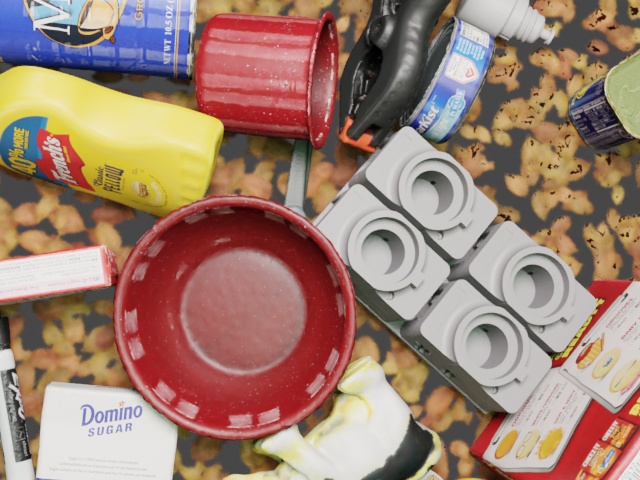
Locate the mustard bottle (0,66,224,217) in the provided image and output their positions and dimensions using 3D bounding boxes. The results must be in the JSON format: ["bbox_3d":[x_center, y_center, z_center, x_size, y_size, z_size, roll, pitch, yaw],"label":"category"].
[{"bbox_3d":[-0.165,-0.070,0.714,0.191,0.096,0.058,17,61,-5],"label":"mustard bottle"}]

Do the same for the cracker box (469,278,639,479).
[{"bbox_3d":[0.199,0.109,0.691,0.072,0.214,0.164,39,84,-6],"label":"cracker box"}]

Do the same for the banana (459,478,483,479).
[{"bbox_3d":[0.149,0.237,0.768,0.069,0.037,0.198,-41,95,2],"label":"banana"}]

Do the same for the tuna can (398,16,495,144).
[{"bbox_3d":[0.089,-0.112,0.752,0.033,0.086,0.086,25,85,-7],"label":"tuna can"}]

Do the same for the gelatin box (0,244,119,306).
[{"bbox_3d":[-0.183,0.024,0.718,0.089,0.073,0.030,-9,88,-7],"label":"gelatin box"}]

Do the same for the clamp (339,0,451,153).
[{"bbox_3d":[0.050,-0.149,0.752,0.039,0.120,0.171,23,99,-25],"label":"clamp"}]

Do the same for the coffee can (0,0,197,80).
[{"bbox_3d":[-0.152,-0.164,0.716,0.140,0.103,0.103,4,87,-7],"label":"coffee can"}]

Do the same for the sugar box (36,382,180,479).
[{"bbox_3d":[-0.150,0.189,0.730,0.093,0.048,0.176,7,84,-8],"label":"sugar box"}]

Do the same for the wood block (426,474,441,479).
[{"bbox_3d":[0.130,0.263,0.704,0.206,0.090,0.091,36,107,-5],"label":"wood block"}]

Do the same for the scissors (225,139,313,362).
[{"bbox_3d":[-0.005,0.001,0.771,0.096,0.016,0.202,25,85,-7],"label":"scissors"}]

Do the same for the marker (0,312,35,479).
[{"bbox_3d":[-0.216,0.108,0.738,0.020,0.020,0.121,-10,89,-8],"label":"marker"}]

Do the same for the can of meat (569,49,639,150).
[{"bbox_3d":[0.239,-0.110,0.771,0.102,0.084,0.057,-33,91,-7],"label":"can of meat"}]

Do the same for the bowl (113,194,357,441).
[{"bbox_3d":[-0.055,0.050,0.722,0.162,0.055,0.162,0,92,3],"label":"bowl"}]

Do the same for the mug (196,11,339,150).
[{"bbox_3d":[-0.033,-0.120,0.738,0.081,0.093,0.117,6,47,11],"label":"mug"}]
